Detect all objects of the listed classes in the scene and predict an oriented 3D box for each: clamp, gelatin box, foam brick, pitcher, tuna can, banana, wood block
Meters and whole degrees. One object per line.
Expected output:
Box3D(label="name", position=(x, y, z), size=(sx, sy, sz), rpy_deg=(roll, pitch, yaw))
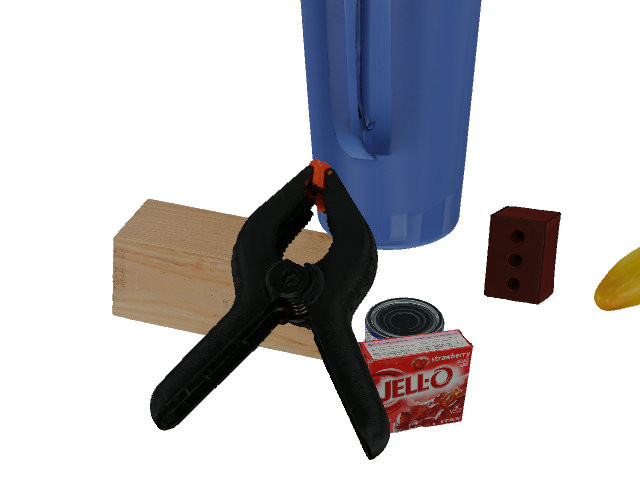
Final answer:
Box3D(label="clamp", position=(-0.005, 0.036, 0.559), size=(0.120, 0.171, 0.039), rpy_deg=(17, -28, 10))
Box3D(label="gelatin box", position=(0.071, 0.112, 0.835), size=(0.089, 0.073, 0.030), rpy_deg=(-6, 29, -18))
Box3D(label="foam brick", position=(0.181, 0.012, 0.959), size=(0.053, 0.078, 0.051), rpy_deg=(9, 16, 25))
Box3D(label="pitcher", position=(0.045, -0.117, 0.754), size=(0.149, 0.243, 0.145), rpy_deg=(-12, 27, -23))
Box3D(label="tuna can", position=(0.090, 0.097, 1.142), size=(0.086, 0.034, 0.086), rpy_deg=(-1, 30, 1))
Box3D(label="banana", position=(0.282, 0.016, 0.738), size=(0.198, 0.037, 0.069), rpy_deg=(-3, 34, 0))
Box3D(label="wood block", position=(-0.084, 0.035, 1.016), size=(0.206, 0.090, 0.090), rpy_deg=(11, 28, 9))
